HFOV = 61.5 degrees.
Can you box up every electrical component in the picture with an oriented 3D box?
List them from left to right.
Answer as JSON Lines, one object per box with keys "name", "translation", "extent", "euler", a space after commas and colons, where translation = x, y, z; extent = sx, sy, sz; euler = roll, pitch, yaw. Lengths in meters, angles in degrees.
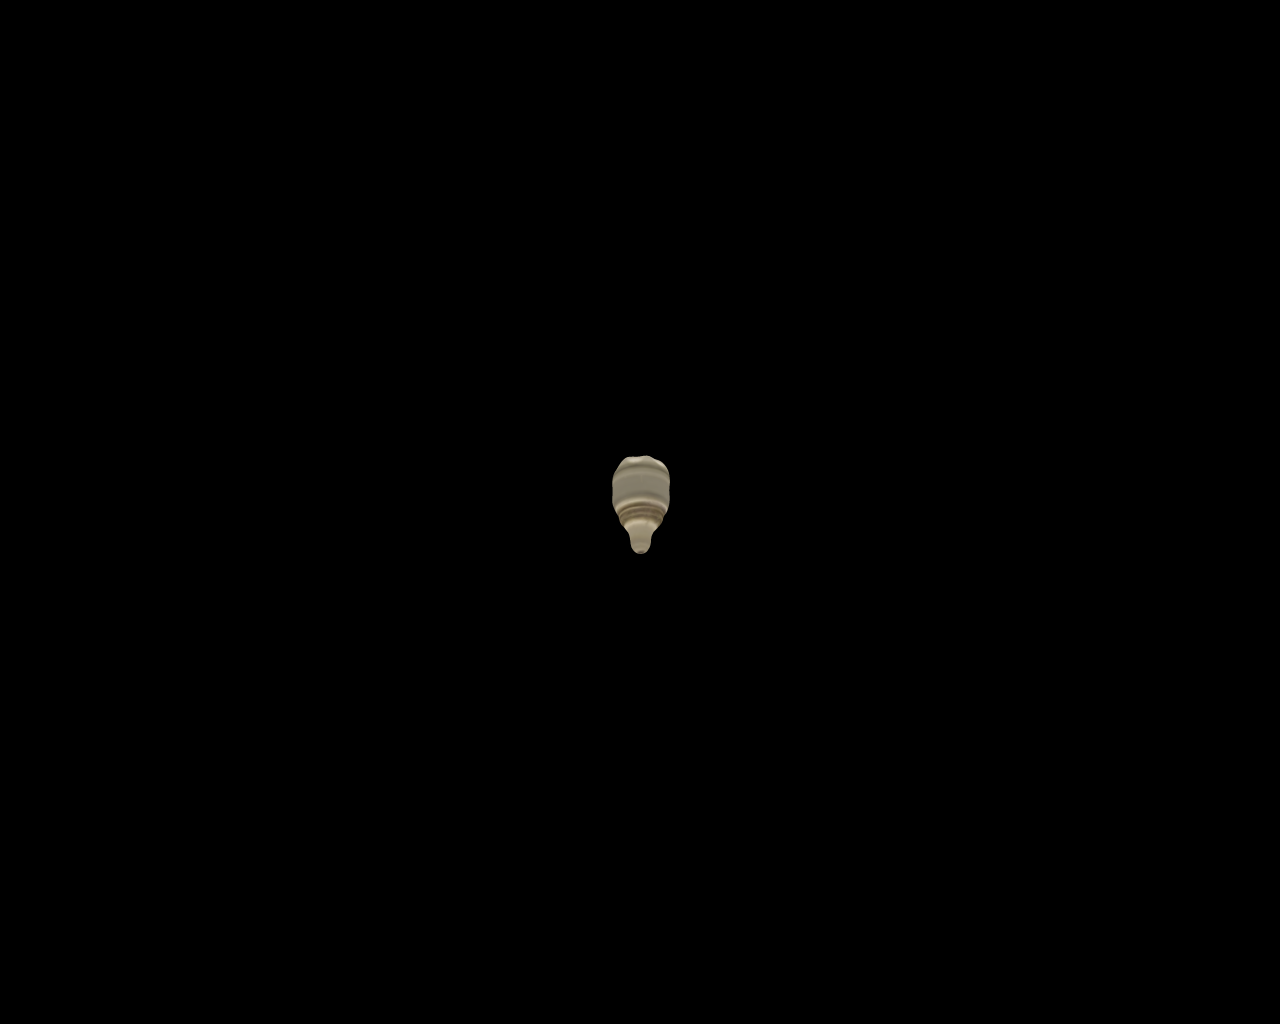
{"name": "electrical component", "translation": [0.001, -0.003, 0.650], "extent": [0.035, 0.061, 0.035], "euler": [0, -28, 0]}
